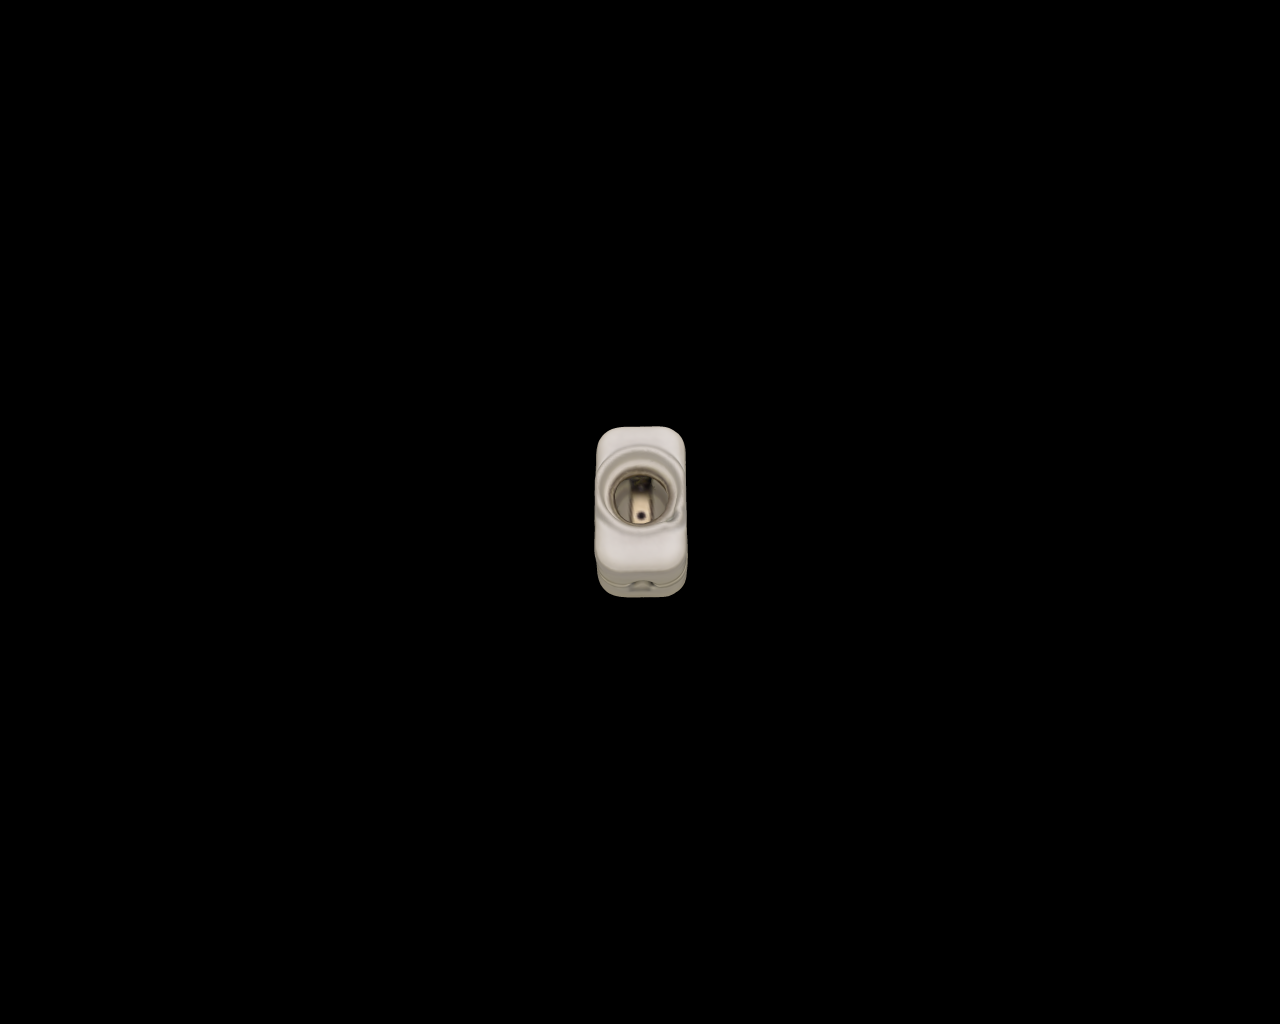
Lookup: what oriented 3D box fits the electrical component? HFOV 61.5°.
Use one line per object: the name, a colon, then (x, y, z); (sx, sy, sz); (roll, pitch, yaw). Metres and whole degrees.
electrical component: (0.001, -0.003, 0.650); (0.054, 0.095, 0.059); (0, -24, 0)
